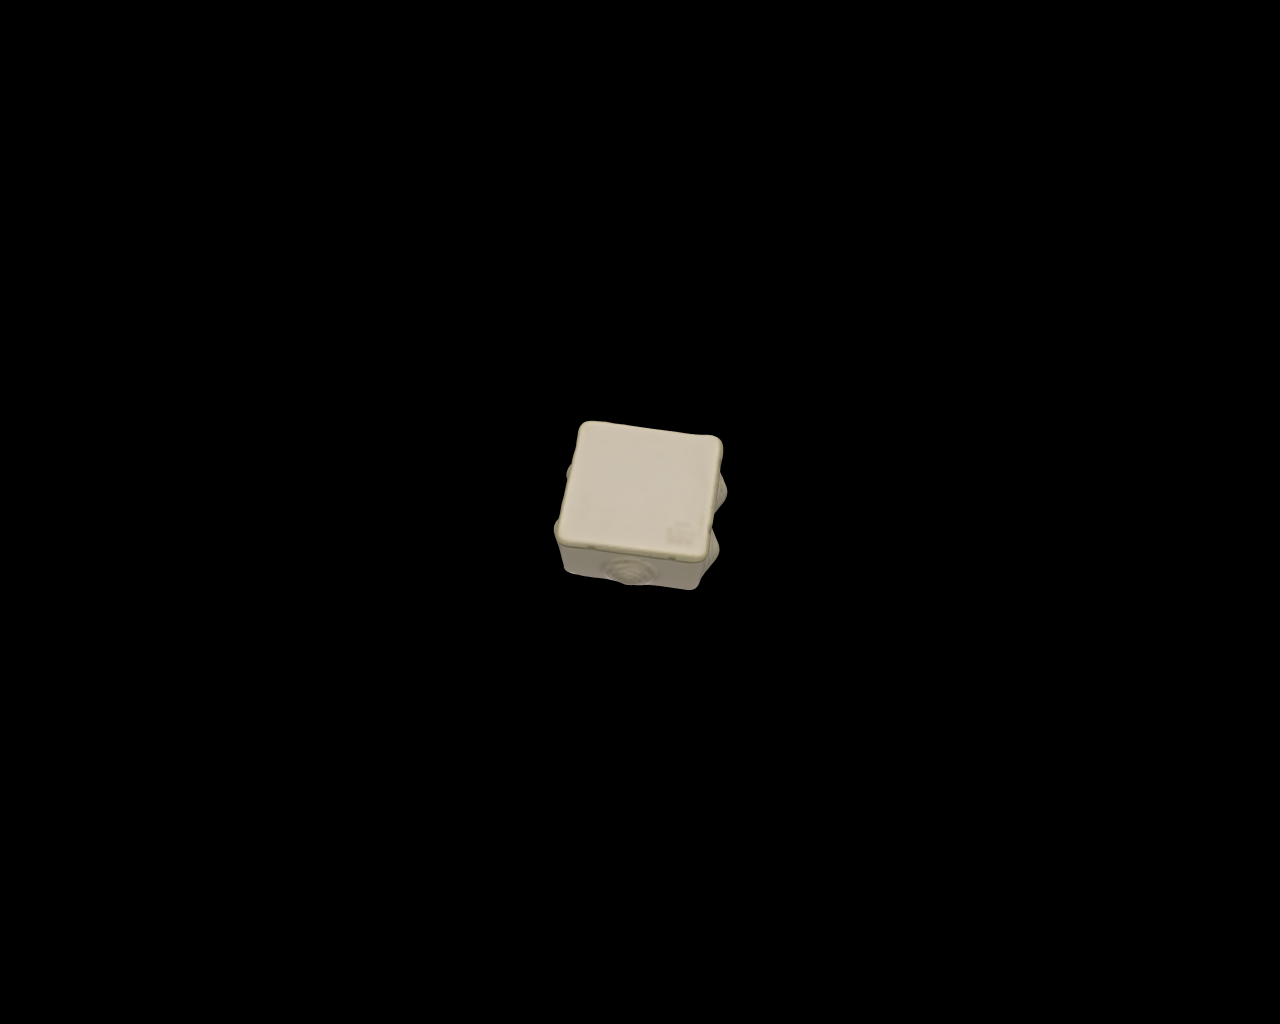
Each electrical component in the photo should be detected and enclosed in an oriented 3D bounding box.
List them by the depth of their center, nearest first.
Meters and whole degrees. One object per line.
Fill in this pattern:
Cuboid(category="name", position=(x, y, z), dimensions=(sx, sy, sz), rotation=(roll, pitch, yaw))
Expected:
Cuboid(category="electrical component", position=(0.001, -0.003, 0.650), dimensions=(0.100, 0.100, 0.048), rotation=(7, -32, 5))
